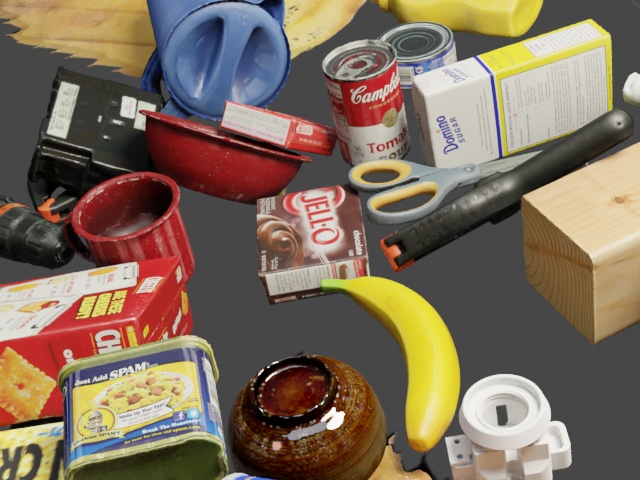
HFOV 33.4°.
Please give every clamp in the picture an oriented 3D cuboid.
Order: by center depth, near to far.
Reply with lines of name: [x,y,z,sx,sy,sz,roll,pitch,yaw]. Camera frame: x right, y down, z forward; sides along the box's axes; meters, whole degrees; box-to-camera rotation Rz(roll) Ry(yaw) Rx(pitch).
clamp: [0.147,-0.036,0.866,0.210,0.036,0.164,-30,-7,6]
clamp: [-0.231,-0.075,1.065,0.120,0.039,0.171,-2,45,7]

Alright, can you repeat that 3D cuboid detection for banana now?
banana: [0.063,0.080,0.780,0.069,0.037,0.198,-24,35,-6]

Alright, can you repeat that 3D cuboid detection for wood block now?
wood block: [0.264,-0.019,0.801,0.206,0.090,0.091,-24,40,-13]

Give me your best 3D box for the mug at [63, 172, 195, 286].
mug: [-0.166,0.001,0.914,0.117,0.081,0.093,2,41,18]

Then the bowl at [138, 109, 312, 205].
bowl: [-0.092,-0.070,0.965,0.162,0.055,0.162,16,6,-2]

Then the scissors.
scissors: [0.110,-0.063,0.932,0.201,0.016,0.096,-25,43,-31]

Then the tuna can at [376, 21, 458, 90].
tuna can: [0.099,-0.194,1.114,0.086,0.034,0.086,-8,38,6]

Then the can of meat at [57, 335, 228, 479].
can of meat: [-0.110,0.115,0.667,0.102,0.057,0.084,-12,41,-4]

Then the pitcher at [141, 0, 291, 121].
pitcher: [-0.131,-0.230,1.169,0.149,0.145,0.243,-8,33,-13]

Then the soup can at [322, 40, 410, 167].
soup can: [0.044,-0.124,0.989,0.068,0.102,0.068,-8,38,7]

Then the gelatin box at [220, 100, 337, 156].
gelatin box: [-0.039,-0.107,1.021,0.089,0.030,0.073,19,8,35]

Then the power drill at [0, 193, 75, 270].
power drill: [-0.333,0.028,0.955,0.185,0.057,0.187,16,44,37]

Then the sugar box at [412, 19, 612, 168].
sugar box: [0.174,-0.126,0.960,0.176,0.093,0.048,-17,37,-4]

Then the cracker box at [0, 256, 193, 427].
cracker box: [-0.215,0.080,0.801,0.214,0.072,0.164,-9,14,6]

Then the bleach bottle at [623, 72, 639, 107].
bleach bottle: [0.365,-0.096,0.890,0.102,0.068,0.251,-38,42,-28]

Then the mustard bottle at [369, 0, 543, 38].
mustard bottle: [0.139,-0.264,1.170,0.192,0.058,0.096,12,43,29]

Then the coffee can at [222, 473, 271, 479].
coffee can: [0.008,0.193,0.605,0.140,0.103,0.102,3,41,20]

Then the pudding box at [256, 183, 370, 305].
pudding box: [-0.006,0.001,0.899,0.090,0.039,0.113,-11,38,4]
